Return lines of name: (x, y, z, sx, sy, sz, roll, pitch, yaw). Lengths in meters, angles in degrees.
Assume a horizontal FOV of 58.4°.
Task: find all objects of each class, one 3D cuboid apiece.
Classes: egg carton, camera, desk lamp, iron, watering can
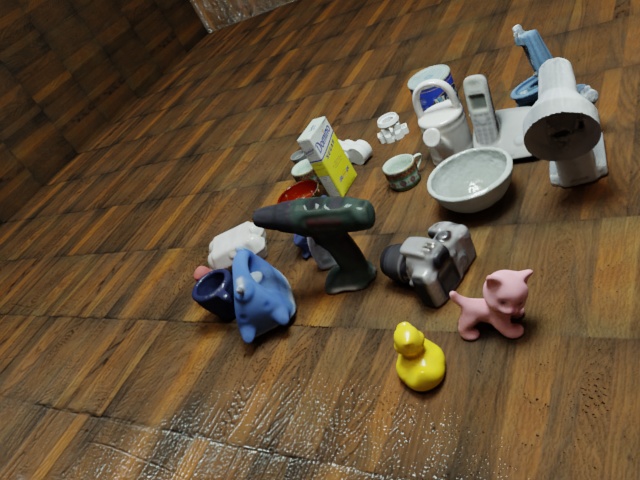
egg carton: (-0.194, 0.021, 1.348, 0.150, 0.070, 0.107, -25, 33, 9)
camera: (0.180, 0.028, 1.011, 0.136, 0.101, 0.143, 11, 51, 46)
desk lamp: (0.430, -0.197, 1.006, 0.117, 0.214, 0.203, -10, 38, 29)
iron: (-0.137, 0.081, 1.156, 0.118, 0.142, 0.258, -28, 33, 5)
watering can: (0.264, -0.255, 1.234, 0.100, 0.194, 0.172, -22, 34, 14)

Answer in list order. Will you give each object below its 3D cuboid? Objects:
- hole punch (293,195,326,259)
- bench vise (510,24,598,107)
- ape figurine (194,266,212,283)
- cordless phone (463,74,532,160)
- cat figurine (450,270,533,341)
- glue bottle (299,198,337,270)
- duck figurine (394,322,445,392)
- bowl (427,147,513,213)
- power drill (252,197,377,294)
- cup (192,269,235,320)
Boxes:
hole punch: (-0.014, -0.031, 1.253, 0.101, 0.091, 0.108, -17, 35, 20)
bench vise: (0.468, -0.332, 1.150, 0.122, 0.220, 0.206, -46, 36, -22)
ape figurine: (-0.247, 0.096, 1.270, 0.076, 0.092, 0.077, -46, 36, -21)
cordless phone: (0.368, -0.253, 1.156, 0.147, 0.185, 0.094, -2, 42, 37)
cat figurine: (0.257, 0.087, 0.854, 0.127, 0.118, 0.067, -10, 38, 29)
glue bottle: (-0.001, -0.017, 1.147, 0.078, 0.173, 0.037, -17, 35, 20)
duck figurine: (0.142, 0.169, 0.866, 0.077, 0.086, 0.104, -26, 33, 8)
bowl: (0.299, -0.105, 1.117, 0.167, 0.075, 0.167, -21, 34, 15)
power drill: (0.010, 0.004, 1.079, 0.229, 0.209, 0.075, -13, 37, 26)
cup: (-0.199, 0.125, 1.189, 0.092, 0.095, 0.117, -43, 35, -18)
